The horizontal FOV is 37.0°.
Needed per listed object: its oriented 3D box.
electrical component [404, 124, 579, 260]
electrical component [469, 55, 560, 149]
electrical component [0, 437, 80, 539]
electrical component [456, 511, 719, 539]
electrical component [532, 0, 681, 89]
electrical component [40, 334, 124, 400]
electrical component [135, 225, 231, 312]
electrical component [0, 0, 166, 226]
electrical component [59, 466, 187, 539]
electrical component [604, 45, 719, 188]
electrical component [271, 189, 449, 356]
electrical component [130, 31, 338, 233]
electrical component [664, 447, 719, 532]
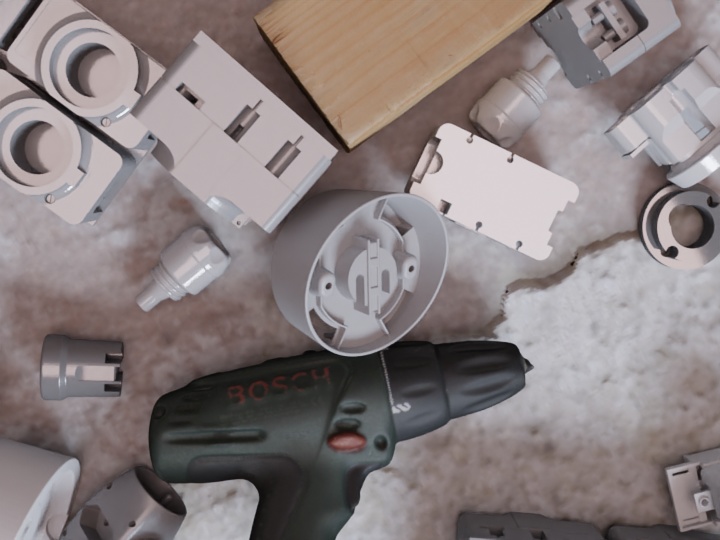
[{"bbox_3d":[0.077,-0.047,0.648,0.089,0.055,0.050,25,94,-4],"label":"electrical component"},{"bbox_3d":[0.097,-0.105,0.655,0.035,0.035,0.061,43,90,-5],"label":"electrical component"},{"bbox_3d":[-0.217,0.150,0.632,0.060,0.108,0.108,21,94,2],"label":"electrical component"},{"bbox_3d":[0.151,0.216,0.670,0.186,0.060,0.105,5,95,-2],"label":"electrical component"},{"bbox_3d":[0.144,-0.145,0.625,0.056,0.089,0.050,-36,95,1],"label":"electrical component"},{"bbox_3d":[-0.170,0.060,0.658,0.046,0.040,0.040,2,95,-8],"label":"electrical component"},{"bbox_3d":[-0.111,0.002,0.657,0.061,0.035,0.035,-40,95,4],"label":"electrical component"},{"bbox_3d":[-0.207,-0.122,0.630,0.186,0.060,0.105,37,93,-4],"label":"electrical component"},{"bbox_3d":[-0.139,0.174,0.653,0.077,0.043,0.079,-46,53,2],"label":"electrical component"},{"bbox_3d":[0.197,-0.087,0.648,0.078,0.058,0.057,-42,92,2],"label":"electrical component"},{"bbox_3d":[0.000,0.000,0.619,0.099,0.064,0.099,-10,107,-34],"label":"electrical component"},{"bbox_3d":[-0.067,-0.069,0.594,0.089,0.150,0.061,41,92,-5],"label":"electrical component"},{"bbox_3d":[0.236,0.136,0.665,0.081,0.064,0.042,-15,94,-1],"label":"electrical component"}]
